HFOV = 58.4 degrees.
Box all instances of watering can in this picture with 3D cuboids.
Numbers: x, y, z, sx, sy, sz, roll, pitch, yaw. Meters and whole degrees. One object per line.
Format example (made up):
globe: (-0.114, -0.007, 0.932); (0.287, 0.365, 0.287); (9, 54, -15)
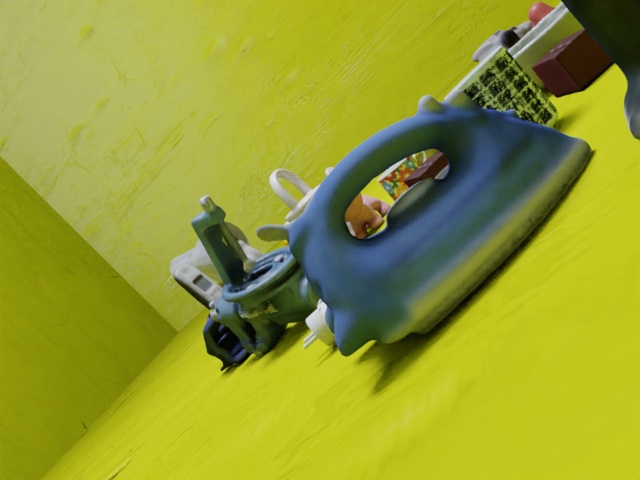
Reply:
watering can: (-0.013, -0.066, 1.087); (0.173, 0.194, 0.101); (-43, 6, 9)

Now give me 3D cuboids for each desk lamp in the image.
desk lamp: (-0.205, 0.088, 1.206); (0.203, 0.213, 0.118); (-40, 7, 34)

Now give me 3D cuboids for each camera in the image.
camera: (0.322, -0.314, 1.032); (0.143, 0.101, 0.136); (-47, 7, -32)

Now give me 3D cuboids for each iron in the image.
iron: (0.080, -0.035, 0.456); (0.258, 0.141, 0.118); (-44, 6, -2)

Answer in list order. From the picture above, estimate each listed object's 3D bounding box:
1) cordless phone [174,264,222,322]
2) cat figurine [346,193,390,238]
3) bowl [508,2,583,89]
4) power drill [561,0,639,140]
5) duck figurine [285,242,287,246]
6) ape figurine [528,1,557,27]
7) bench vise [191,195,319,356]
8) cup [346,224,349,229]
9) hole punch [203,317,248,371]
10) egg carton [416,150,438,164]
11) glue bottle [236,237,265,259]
cordless phone: (-0.179, 0.098, 1.090); (0.094, 0.185, 0.148); (-41, 6, 26)
cat figurine: (0.054, -0.063, 0.982); (0.067, 0.118, 0.128); (-41, 6, 25)
bowl: (0.318, -0.260, 0.790); (0.167, 0.075, 0.167); (-43, 6, 6)
power drill: (0.187, -0.176, 0.398); (0.075, 0.208, 0.230); (-40, 7, 33)
duck figurine: (-0.038, 0.023, 1.161); (0.077, 0.086, 0.105); (-39, 7, 38)
ape figurine: (0.389, -0.364, 0.967); (0.078, 0.092, 0.076); (-45, 6, -9)
bench vise: (-0.118, 0.055, 0.797); (0.207, 0.220, 0.121); (-41, 6, 25)
cup: (0.009, 0.003, 0.928); (0.092, 0.095, 0.117); (-47, 6, -28)
hole punch: (-0.147, 0.150, 0.960); (0.109, 0.091, 0.101); (-47, 7, -31)
egg carton: (0.195, -0.182, 1.112); (0.150, 0.069, 0.107); (-42, 6, 20)
glue bottle: (-0.105, 0.048, 0.997); (0.037, 0.173, 0.078); (-40, 7, 30)
